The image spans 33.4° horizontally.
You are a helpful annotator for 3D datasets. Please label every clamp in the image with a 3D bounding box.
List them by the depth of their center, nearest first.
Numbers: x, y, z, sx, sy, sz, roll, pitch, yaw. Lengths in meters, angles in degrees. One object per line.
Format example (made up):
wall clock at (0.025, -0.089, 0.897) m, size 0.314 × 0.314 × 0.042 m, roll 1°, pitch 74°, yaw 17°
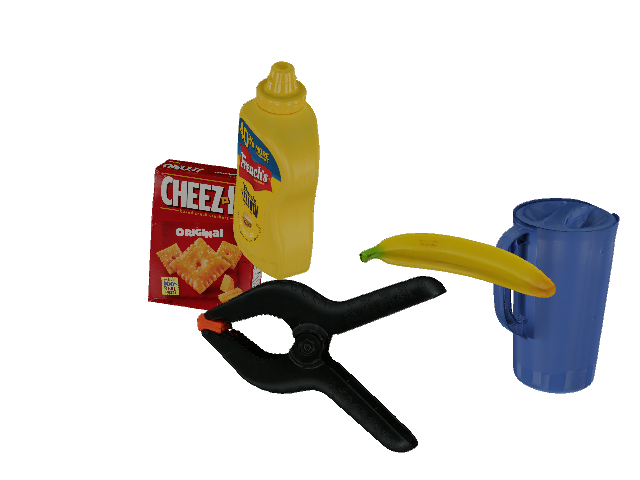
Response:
clamp at (0.000, 0.082, 0.736) m, size 0.172 × 0.120 × 0.039 m, roll 2°, pitch -3°, yaw 15°

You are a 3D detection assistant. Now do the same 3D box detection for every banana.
banana at (0.142, 0.024, 1.096) m, size 0.198 × 0.037 × 0.069 m, roll 9°, pitch 35°, yaw 11°

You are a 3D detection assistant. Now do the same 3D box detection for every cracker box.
cracker box at (-0.170, -0.003, 1.610) m, size 0.164 × 0.214 × 0.072 m, roll 9°, pitch 18°, yaw 9°

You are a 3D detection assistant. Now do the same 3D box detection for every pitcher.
pitcher at (0.304, 0.075, 1.398) m, size 0.149 × 0.243 × 0.145 m, roll 5°, pitch 21°, yaw 14°

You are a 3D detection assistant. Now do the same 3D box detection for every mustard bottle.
mustard bottle at (-0.038, -0.066, 0.915) m, size 0.058 × 0.192 × 0.096 m, roll -15°, pitch 44°, yaw -24°
